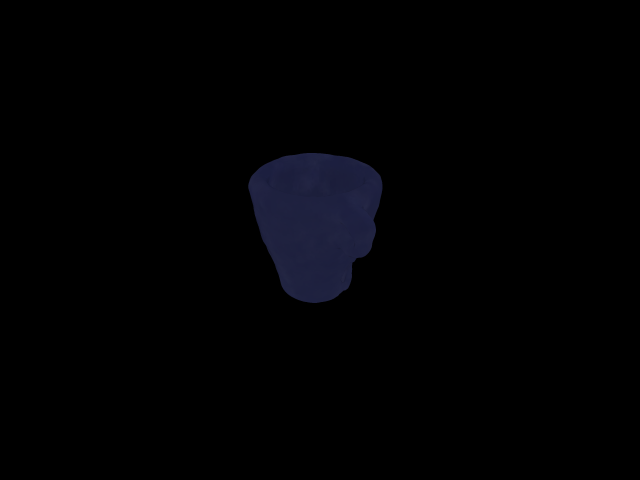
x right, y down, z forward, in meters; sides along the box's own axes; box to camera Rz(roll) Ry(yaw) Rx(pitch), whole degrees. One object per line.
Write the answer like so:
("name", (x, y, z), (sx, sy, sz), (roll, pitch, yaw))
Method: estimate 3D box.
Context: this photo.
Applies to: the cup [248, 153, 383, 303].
("cup", (0.004, 0.001, 0.400), (0.092, 0.095, 0.117), (-14, 32, -23))
